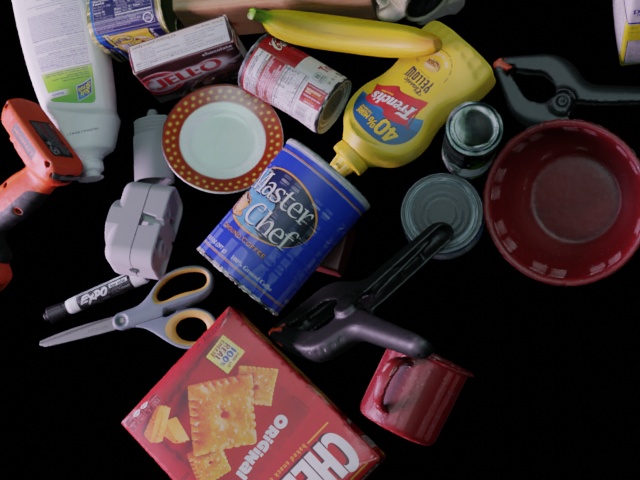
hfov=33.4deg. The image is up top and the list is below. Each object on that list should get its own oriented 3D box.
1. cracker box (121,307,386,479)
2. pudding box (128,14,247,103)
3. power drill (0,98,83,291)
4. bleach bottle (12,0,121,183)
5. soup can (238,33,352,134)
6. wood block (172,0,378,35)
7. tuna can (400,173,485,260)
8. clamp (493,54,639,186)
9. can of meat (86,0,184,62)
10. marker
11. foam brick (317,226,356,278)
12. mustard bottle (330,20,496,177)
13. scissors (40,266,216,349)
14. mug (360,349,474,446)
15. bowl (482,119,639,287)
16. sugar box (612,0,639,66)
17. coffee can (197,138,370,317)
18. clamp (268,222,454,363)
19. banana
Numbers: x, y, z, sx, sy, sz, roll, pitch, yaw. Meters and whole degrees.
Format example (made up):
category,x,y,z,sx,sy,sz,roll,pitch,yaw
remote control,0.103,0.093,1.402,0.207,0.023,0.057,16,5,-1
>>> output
category,x,y,z,sx,sy,sz,roll,pitch,yaw
cracker box,-0.067,0.198,1.062,0.214,0.072,0.164,44,90,14
pudding box,-0.137,-0.191,1.137,0.113,0.090,0.039,-19,76,5
power drill,-0.355,-0.062,1.147,0.188,0.057,0.184,-45,76,20
bleach bottle,-0.280,-0.185,1.177,0.102,0.068,0.251,-13,80,8
soup can,-0.026,-0.164,1.124,0.102,0.068,0.068,32,86,13
wood block,-0.046,-0.279,1.137,0.206,0.090,0.090,-4,79,9
tuna can,0.125,-0.025,1.089,0.086,0.033,0.086,-2,79,10
clamp,0.258,-0.143,1.084,0.171,0.039,0.120,43,90,11
can of meat,-0.194,-0.234,1.151,0.084,0.102,0.057,-11,79,10
marker,-0.241,0.060,1.146,0.121,0.020,0.020,-23,77,5
foam brick,-0.007,0.001,1.099,0.078,0.051,0.053,16,81,13
mustard bottle,0.082,-0.132,1.103,0.191,0.058,0.096,-43,67,1
scissors,-0.194,0.099,1.132,0.202,0.016,0.096,-31,76,4
mug,0.085,0.144,1.026,0.093,0.117,0.081,26,90,30
bowl,0.244,-0.038,1.044,0.162,0.055,0.162,4,98,24
sugar box,0.310,-0.242,1.022,0.048,0.176,0.093,-4,79,9
coffee can,-0.035,-0.012,1.025,0.103,0.102,0.140,40,87,14
clamp,0.041,0.063,1.050,0.210,0.036,0.164,-17,37,38
banana,0.027,-0.209,1.091,0.198,0.069,0.037,9,106,7
